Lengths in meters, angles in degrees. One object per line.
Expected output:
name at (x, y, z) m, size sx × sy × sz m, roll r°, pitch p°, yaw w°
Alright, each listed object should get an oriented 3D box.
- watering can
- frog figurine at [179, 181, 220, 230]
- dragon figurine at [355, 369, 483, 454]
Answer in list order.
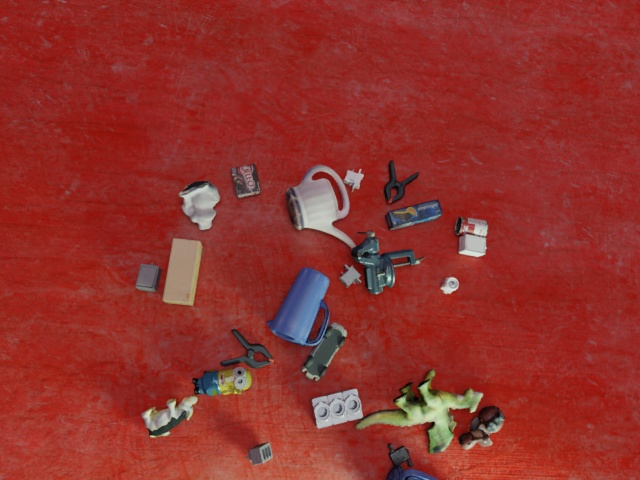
watering can at (0.006, -0.092, 1.827) m, size 0.225 × 0.103 × 0.349 m, roll -16°, pitch 85°, yaw -11°
frog figurine at (-0.410, -0.122, 1.800) m, size 0.139 × 0.123 × 0.157 m, roll -30°, pitch 116°, yaw -22°
dragon figurine at (0.341, 0.583, 1.674) m, size 0.411 × 0.122 × 0.243 m, roll -31°, pitch 88°, yaw -5°
